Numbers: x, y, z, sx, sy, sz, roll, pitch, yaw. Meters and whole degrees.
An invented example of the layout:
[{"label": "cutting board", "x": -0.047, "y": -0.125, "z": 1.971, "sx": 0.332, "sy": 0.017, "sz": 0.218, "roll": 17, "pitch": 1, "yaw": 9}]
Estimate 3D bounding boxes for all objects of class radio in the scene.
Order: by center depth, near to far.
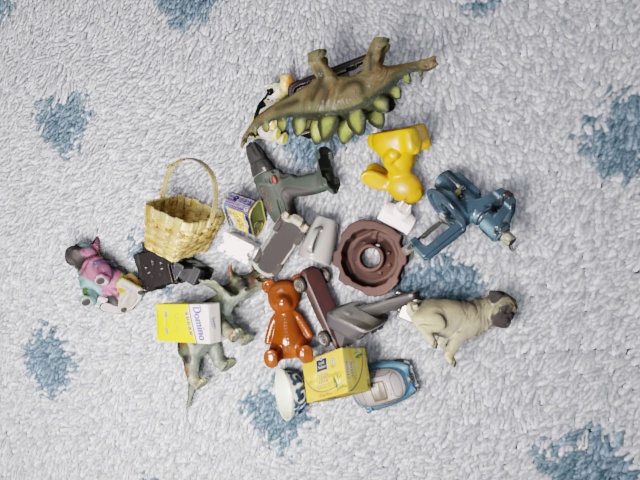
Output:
[{"label": "radio", "x": 0.046, "y": -0.330, "z": 1.246, "sx": 0.230, "sy": 0.073, "sz": 0.131, "roll": -15, "pitch": 87, "yaw": 17}]

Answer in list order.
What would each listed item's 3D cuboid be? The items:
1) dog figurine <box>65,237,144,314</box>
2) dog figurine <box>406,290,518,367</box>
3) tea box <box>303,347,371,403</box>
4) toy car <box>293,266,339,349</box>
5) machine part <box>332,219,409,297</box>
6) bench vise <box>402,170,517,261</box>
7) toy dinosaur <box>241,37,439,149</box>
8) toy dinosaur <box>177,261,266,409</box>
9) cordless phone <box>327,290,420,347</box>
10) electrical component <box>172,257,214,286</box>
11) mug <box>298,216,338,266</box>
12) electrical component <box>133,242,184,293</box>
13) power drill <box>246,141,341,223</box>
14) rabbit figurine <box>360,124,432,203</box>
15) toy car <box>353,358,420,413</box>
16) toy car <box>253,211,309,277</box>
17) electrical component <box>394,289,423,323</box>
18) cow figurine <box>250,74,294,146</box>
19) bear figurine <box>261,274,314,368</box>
[{"label": "dog figurine", "x": -0.582, "y": 0.085, "z": 1.443, "sx": 0.108, "sy": 0.191, "sz": 0.219, "roll": -55, "pitch": 42, "yaw": 14}, {"label": "dog figurine", "x": 0.301, "y": 0.147, "z": 1.140, "sx": 0.190, "sy": 0.121, "sz": 0.172, "roll": -43, "pitch": 115, "yaw": 10}, {"label": "tea box", "x": 0.034, "y": 0.304, "z": 1.206, "sx": 0.169, "sy": 0.068, "sz": 0.098, "roll": -37, "pitch": 55, "yaw": 50}, {"label": "toy car", "x": 0.008, "y": 0.158, "z": 1.259, "sx": 0.053, "sy": 0.089, "sz": 0.202, "roll": -31, "pitch": 82, "yaw": 52}, {"label": "machine part", "x": 0.119, "y": 0.040, "z": 1.237, "sx": 0.180, "sy": 0.056, "sz": 0.179, "roll": 0, "pitch": 89, "yaw": 18}, {"label": "bench vise", "x": 0.287, "y": -0.031, "z": 1.138, "sx": 0.240, "sy": 0.128, "sz": 0.224, "roll": -38, "pitch": 71, "yaw": -3}, {"label": "toy dinosaur", "x": 0.025, "y": -0.308, "z": 1.165, "sx": 0.472, "sy": 0.105, "sz": 0.198, "roll": -8, "pitch": 92, "yaw": 23}, {"label": "toy dinosaur", "x": -0.285, "y": 0.231, "z": 1.342, "sx": 0.404, "sy": 0.131, "sz": 0.192, "roll": -49, "pitch": 65, "yaw": 17}, {"label": "cordless phone", "x": 0.122, "y": 0.159, "z": 1.174, "sx": 0.184, "sy": 0.146, "sz": 0.088, "roll": -27, "pitch": 81, "yaw": 32}, {"label": "electrical component", "x": -0.327, "y": 0.078, "z": 1.347, "sx": 0.075, "sy": 0.119, "sz": 0.047, "roll": 26, "pitch": 98, "yaw": 13}, {"label": "mug", "x": -0.003, "y": -0.004, "z": 1.253, "sx": 0.081, "sy": 0.109, "sz": 0.107, "roll": 15, "pitch": 82, "yaw": 24}, {"label": "electrical component", "x": -0.421, "y": 0.061, "z": 1.409, "sx": 0.115, "sy": 0.058, "sz": 0.134, "roll": -18, "pitch": 86, "yaw": 15}, {"label": "power drill", "x": -0.066, "y": -0.153, "z": 1.272, "sx": 0.207, "sy": 0.086, "sz": 0.232, "roll": -17, "pitch": 88, "yaw": 22}, {"label": "rabbit figurine", "x": 0.171, "y": -0.159, "z": 1.192, "sx": 0.162, "sy": 0.122, "sz": 0.173, "roll": -12, "pitch": 106, "yaw": 20}, {"label": "toy car", "x": 0.137, "y": 0.332, "z": 1.211, "sx": 0.162, "sy": 0.103, "sz": 0.109, "roll": -17, "pitch": 87, "yaw": 19}, {"label": "toy car", "x": -0.095, "y": 0.012, "z": 1.271, "sx": 0.073, "sy": 0.056, "sz": 0.201, "roll": 33, "pitch": 126, "yaw": -4}, {"label": "electrical component", "x": 0.209, "y": 0.154, "z": 1.226, "sx": 0.094, "sy": 0.021, "sz": 0.063, "roll": 24, "pitch": 97, "yaw": 16}, {"label": "cow figurine", "x": -0.116, "y": -0.321, "z": 1.304, "sx": 0.098, "sy": 0.068, "sz": 0.167, "roll": 15, "pitch": 94, "yaw": 23}, {"label": "bear figurine", "x": -0.079, "y": 0.185, "z": 1.267, "sx": 0.120, "sy": 0.132, "sz": 0.195, "roll": -5, "pitch": 95, "yaw": 0}]
